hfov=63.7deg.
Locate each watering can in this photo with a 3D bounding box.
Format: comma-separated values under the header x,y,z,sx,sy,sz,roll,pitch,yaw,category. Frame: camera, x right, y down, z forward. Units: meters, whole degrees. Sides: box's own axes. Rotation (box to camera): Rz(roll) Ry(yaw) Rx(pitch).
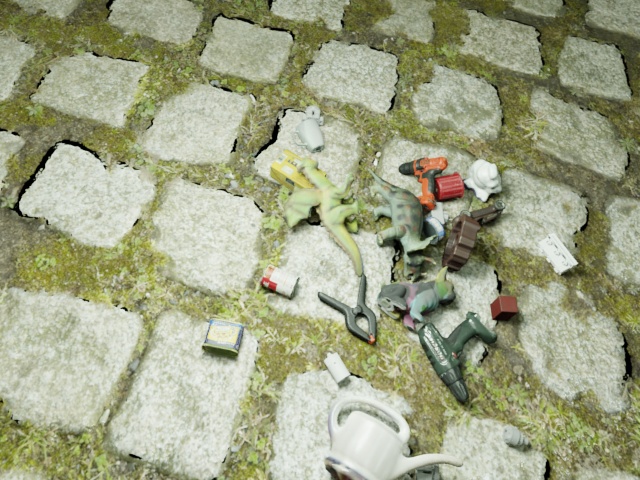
x,y,z,sx,sy,sz,roll,pitch,yaw,category
0.159,0.536,1.278,0.350,0.228,0.101,26,-30,19,watering can

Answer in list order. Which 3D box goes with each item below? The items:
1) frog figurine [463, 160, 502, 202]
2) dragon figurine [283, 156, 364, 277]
x,y,z,sx,sy,sz,roll,pitch,yaw,category
0.574,-0.222,1.767,0.123,0.140,0.156,-13,-28,-16,frog figurine
0.005,-0.082,1.622,0.243,0.416,0.120,-3,-16,-8,dragon figurine
